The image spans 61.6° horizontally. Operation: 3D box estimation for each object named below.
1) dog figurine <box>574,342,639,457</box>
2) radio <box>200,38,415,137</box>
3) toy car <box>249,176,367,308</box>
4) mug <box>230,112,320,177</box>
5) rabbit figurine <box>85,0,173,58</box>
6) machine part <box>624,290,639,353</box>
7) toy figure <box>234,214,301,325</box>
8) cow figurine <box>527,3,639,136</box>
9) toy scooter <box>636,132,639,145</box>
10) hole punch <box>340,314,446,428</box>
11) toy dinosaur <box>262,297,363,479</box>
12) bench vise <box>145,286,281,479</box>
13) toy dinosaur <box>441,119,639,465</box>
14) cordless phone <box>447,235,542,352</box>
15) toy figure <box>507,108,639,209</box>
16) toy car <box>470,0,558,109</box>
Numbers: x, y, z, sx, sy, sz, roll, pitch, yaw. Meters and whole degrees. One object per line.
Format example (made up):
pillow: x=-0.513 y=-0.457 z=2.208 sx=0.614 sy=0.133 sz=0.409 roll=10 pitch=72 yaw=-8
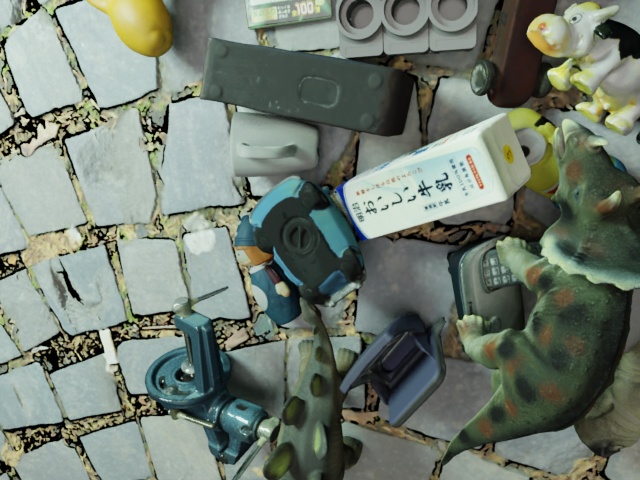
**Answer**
dog figurine: x=0.372 y=0.156 z=0.642 sx=0.190 sy=0.121 sz=0.172 roll=-32 pitch=62 yaw=36
radio: x=-0.013 y=-0.173 z=0.617 sx=0.230 sy=0.131 sz=0.073 roll=12 pitch=105 yaw=10
toy car: x=-0.001 y=-0.002 z=0.675 sx=0.109 sy=0.103 sz=0.161 roll=-42 pitch=83 yaw=25
mug: x=-0.053 y=-0.117 z=0.661 sx=0.107 sy=0.109 sz=0.080 roll=0 pitch=101 yaw=-1
rabbit figurine: x=-0.217 y=-0.309 z=0.636 sx=0.163 sy=0.122 sz=0.173 roll=11 pitch=108 yaw=15
machine part: x=0.347 y=0.034 z=0.565 sx=0.079 sy=0.079 sz=0.243 roll=28 pitch=120 yaw=5
toy figure: x=-0.075 y=0.040 z=0.726 sx=0.064 sy=0.058 sz=0.154 roll=-21 pitch=102 yaw=36
cow figurine: x=0.287 y=-0.189 z=0.545 sx=0.167 sy=0.068 sz=0.098 roll=31 pitch=105 yaw=-33
toy scooter: x=0.405 y=-0.084 z=0.575 sx=0.135 sy=0.075 sz=0.184 roll=-38 pitch=99 yaw=21
hole punch: x=0.092 y=0.154 z=0.688 sx=0.092 sy=0.116 sz=0.142 roll=31 pitch=112 yaw=-3
toy dinosaur: x=-0.014 y=0.304 z=0.713 sx=0.105 sy=0.198 sz=0.470 roll=1 pitch=103 yaw=16
bench vise: x=-0.157 y=0.190 z=0.739 sx=0.224 sy=0.129 sz=0.240 roll=20 pitch=124 yaw=37
toy dinosaur: x=0.231 y=0.098 z=0.527 sx=0.131 sy=0.192 sz=0.404 roll=14 pitch=100 yaw=-6
cordless phone: x=0.253 y=0.061 z=0.647 sx=0.184 sy=0.089 sz=0.146 roll=-11 pitch=102 yaw=10
toy figure: x=0.273 y=-0.079 z=0.604 sx=0.180 sy=0.089 sz=0.082 roll=26 pitch=113 yaw=-3
toy car: x=0.217 y=-0.240 z=0.565 sx=0.089 sy=0.053 sz=0.201 roll=-2 pitch=119 yaw=-10
